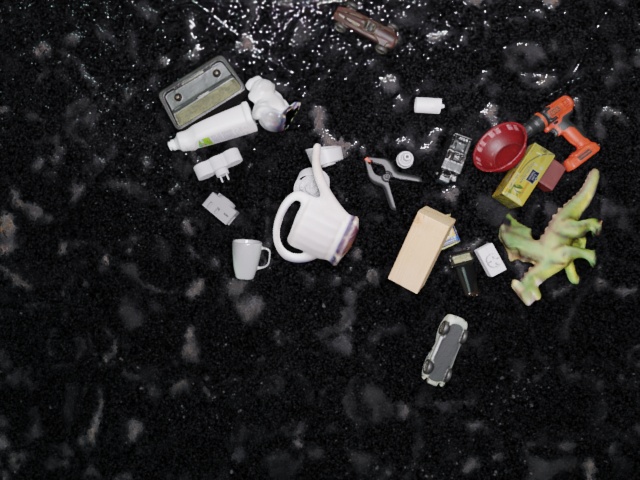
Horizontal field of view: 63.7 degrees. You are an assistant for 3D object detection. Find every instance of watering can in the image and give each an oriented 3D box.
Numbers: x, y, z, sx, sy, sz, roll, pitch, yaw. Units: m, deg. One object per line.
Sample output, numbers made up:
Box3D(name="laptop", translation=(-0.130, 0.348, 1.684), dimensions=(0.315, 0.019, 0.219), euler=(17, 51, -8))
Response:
Box3D(name="watering can", translation=(0.004, -0.070, 1.397), dimensions=(0.224, 0.106, 0.342), euler=(25, 114, -2))

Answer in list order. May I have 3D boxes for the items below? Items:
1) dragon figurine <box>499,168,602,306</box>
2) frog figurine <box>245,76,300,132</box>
Box3D(name="dragon figurine", translation=(0.622, -0.016, 1.418), dimensions=(0.243, 0.121, 0.414), euler=(10, 78, 10))
Box3D(name="frog figurine", translation=(-0.149, -0.379, 1.442), dimensions=(0.160, 0.120, 0.140), euler=(31, 48, 5))
